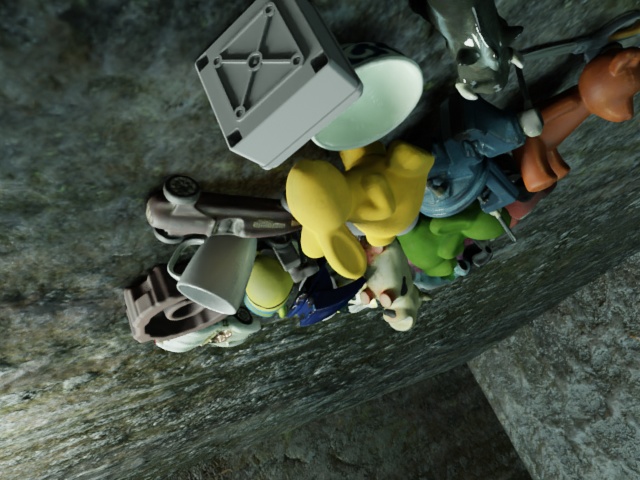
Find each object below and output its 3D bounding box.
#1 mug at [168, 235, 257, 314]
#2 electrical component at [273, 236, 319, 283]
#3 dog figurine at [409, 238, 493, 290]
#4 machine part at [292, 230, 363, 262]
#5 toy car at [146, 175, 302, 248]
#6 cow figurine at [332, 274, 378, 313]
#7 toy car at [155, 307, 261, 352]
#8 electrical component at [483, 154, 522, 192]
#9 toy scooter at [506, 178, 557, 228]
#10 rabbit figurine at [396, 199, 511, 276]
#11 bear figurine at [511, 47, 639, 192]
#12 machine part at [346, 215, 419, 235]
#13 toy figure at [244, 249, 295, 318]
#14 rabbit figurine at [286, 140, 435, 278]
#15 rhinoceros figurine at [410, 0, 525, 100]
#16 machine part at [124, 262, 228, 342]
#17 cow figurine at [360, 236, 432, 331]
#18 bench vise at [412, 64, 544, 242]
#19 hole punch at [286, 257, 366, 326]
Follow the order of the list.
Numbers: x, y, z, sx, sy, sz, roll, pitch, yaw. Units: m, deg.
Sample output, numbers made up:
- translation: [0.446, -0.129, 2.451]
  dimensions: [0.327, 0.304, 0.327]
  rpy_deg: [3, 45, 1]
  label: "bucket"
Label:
- translation: [-0.135, 0.029, 0.700]
  dimensions: [0.080, 0.110, 0.107]
  rpy_deg: [77, 34, -60]
  label: "mug"
- translation: [-0.042, 0.007, 0.746]
  dimensions: [0.045, 0.102, 0.078]
  rpy_deg: [-28, 166, -7]
  label: "electrical component"
- translation: [0.215, 0.053, 1.082]
  dimensions: [0.191, 0.108, 0.219]
  rpy_deg: [-18, 166, -43]
  label: "dog figurine"
- translation: [-0.002, -0.002, 0.827]
  dimensions: [0.139, 0.039, 0.084]
  rpy_deg: [-15, 147, -1]
  label: "machine part"
- translation: [-0.100, -0.026, 0.635]
  dimensions: [0.202, 0.053, 0.089]
  rpy_deg: [5, 141, -26]
  label: "toy car"
- translation: [0.060, 0.100, 1.073]
  dimensions: [0.098, 0.068, 0.167]
  rpy_deg: [-20, 155, 1]
  label: "cow figurine"
- translation: [-0.194, 0.159, 0.947]
  dimensions: [0.073, 0.056, 0.201]
  rpy_deg: [-41, 152, 30]
  label: "toy car"
- translation: [0.300, -0.106, 0.913]
  dimensions: [0.119, 0.048, 0.075]
  rpy_deg: [-2, 147, -40]
  label: "electrical component"
- translation: [0.372, -0.089, 0.986]
  dimensions: [0.135, 0.075, 0.183]
  rpy_deg: [-38, 171, -25]
  label: "toy scooter"
- translation: [0.219, -0.032, 0.884]
  dimensions: [0.170, 0.121, 0.159]
  rpy_deg: [-19, 146, 29]
  label: "rabbit figurine"
- translation: [0.361, -0.167, 0.733]
  dimensions: [0.196, 0.132, 0.120]
  rpy_deg: [-26, 178, 37]
  label: "bear figurine"
- translation: [0.063, -0.044, 0.764]
  dimensions: [0.243, 0.079, 0.079]
  rpy_deg: [1, 144, -44]
  label: "machine part"
- translation: [-0.080, 0.077, 0.841]
  dimensions: [0.082, 0.089, 0.180]
  rpy_deg: [11, 154, -9]
  label: "toy figure"
- translation: [0.026, -0.046, 0.612]
  dimensions: [0.173, 0.122, 0.162]
  rpy_deg: [-3, 116, -48]
  label: "rabbit figurine"
- translation: [0.131, -0.203, 0.468]
  dimensions: [0.073, 0.112, 0.190]
  rpy_deg: [-33, 147, 10]
  label: "rhinoceros figurine"
- translation: [-0.202, 0.089, 0.799]
  dimensions: [0.179, 0.056, 0.179]
  rpy_deg: [-23, 157, -10]
  label: "machine part"
- translation: [0.130, 0.070, 0.952]
  dimensions: [0.086, 0.194, 0.127]
  rpy_deg: [0, -161, 45]
  label: "cow figurine"
- translation: [0.209, -0.098, 0.724]
  dimensions: [0.224, 0.129, 0.240]
  rpy_deg: [-31, 140, 29]
  label: "bench vise"
- translation: [0.008, 0.094, 0.906]
  dimensions: [0.116, 0.092, 0.142]
  rpy_deg: [-56, -178, -27]
  label: "hole punch"
